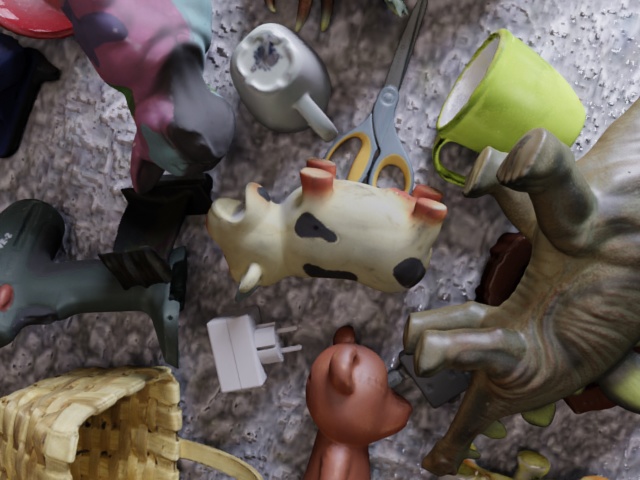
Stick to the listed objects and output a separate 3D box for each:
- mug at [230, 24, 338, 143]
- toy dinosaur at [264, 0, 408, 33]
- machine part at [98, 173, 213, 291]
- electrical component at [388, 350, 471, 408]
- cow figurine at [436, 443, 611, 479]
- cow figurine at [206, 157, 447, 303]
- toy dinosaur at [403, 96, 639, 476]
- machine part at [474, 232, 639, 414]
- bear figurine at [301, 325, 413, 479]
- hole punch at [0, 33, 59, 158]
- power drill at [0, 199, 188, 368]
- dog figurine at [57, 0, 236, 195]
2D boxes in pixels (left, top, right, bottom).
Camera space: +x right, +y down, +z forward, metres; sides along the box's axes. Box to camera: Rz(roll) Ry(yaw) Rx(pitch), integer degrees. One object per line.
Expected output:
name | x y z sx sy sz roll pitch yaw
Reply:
mug | -0.029 -0.127 0.451 0.081 0.107 0.109 -36 88 8
toy dinosaur | 0.122 -0.298 0.425 0.405 0.131 0.192 -17 104 2
machine part | -0.139 -0.017 0.464 0.084 0.139 0.039 5 131 1
electrical component | 0.107 0.122 0.497 0.094 0.021 0.063 -33 91 6
cow figurine | 0.182 0.243 0.475 0.167 0.068 0.098 9 101 8
cow figurine | -0.001 -0.001 0.463 0.195 0.085 0.127 12 108 -1
toy dinosaur | 0.201 -0.003 0.383 0.198 0.105 0.471 22 107 -6
machine part | 0.226 0.056 0.464 0.179 0.056 0.179 0 95 5
bear figurine | 0.039 0.184 0.464 0.132 0.120 0.195 16 90 1
hole punch | -0.336 -0.148 0.491 0.142 0.092 0.115 22 92 8
power drill | -0.218 0.063 0.449 0.207 0.232 0.085 0 133 -6
dog figurine | -0.145 -0.149 0.425 0.192 0.108 0.219 29 137 30
